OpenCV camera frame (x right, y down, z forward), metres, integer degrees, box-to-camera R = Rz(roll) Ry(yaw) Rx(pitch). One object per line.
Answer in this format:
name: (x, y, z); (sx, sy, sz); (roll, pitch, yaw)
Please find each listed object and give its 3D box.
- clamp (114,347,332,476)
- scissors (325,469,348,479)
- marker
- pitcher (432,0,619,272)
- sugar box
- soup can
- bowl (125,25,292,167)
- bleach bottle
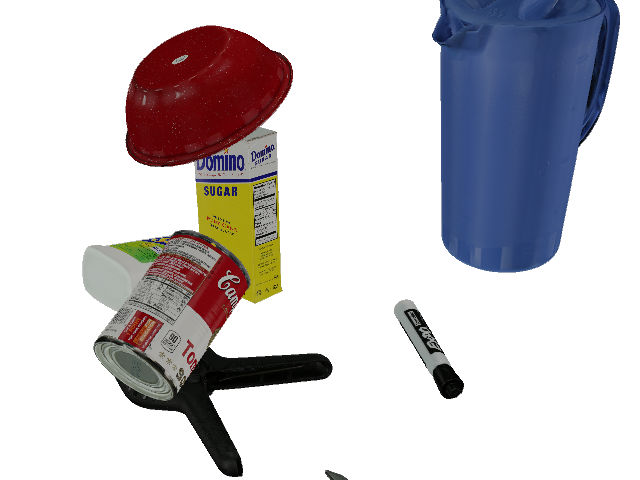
clamp: (-0.105, 0.126, 0.979); (0.210, 0.036, 0.164); (20, 37, 31)
scissors: (0.084, 0.162, 0.516); (0.096, 0.016, 0.202); (-2, 23, -24)
marker: (0.084, 0.085, 0.837); (0.020, 0.020, 0.121); (0, 28, -16)
pitcher: (0.173, -0.101, 0.926); (0.149, 0.243, 0.145); (6, 32, 12)
sugar box: (-0.086, -0.033, 1.099); (0.048, 0.176, 0.093); (-23, 30, -38)
soup can: (-0.104, 0.052, 0.748); (0.068, 0.102, 0.068); (24, -31, 15)
bowl: (-0.107, -0.135, 0.912); (0.162, 0.055, 0.162); (-18, 38, 14)
bleach bottle: (-0.165, 0.024, 1.336); (0.103, 0.068, 0.250); (25, 28, 38)
